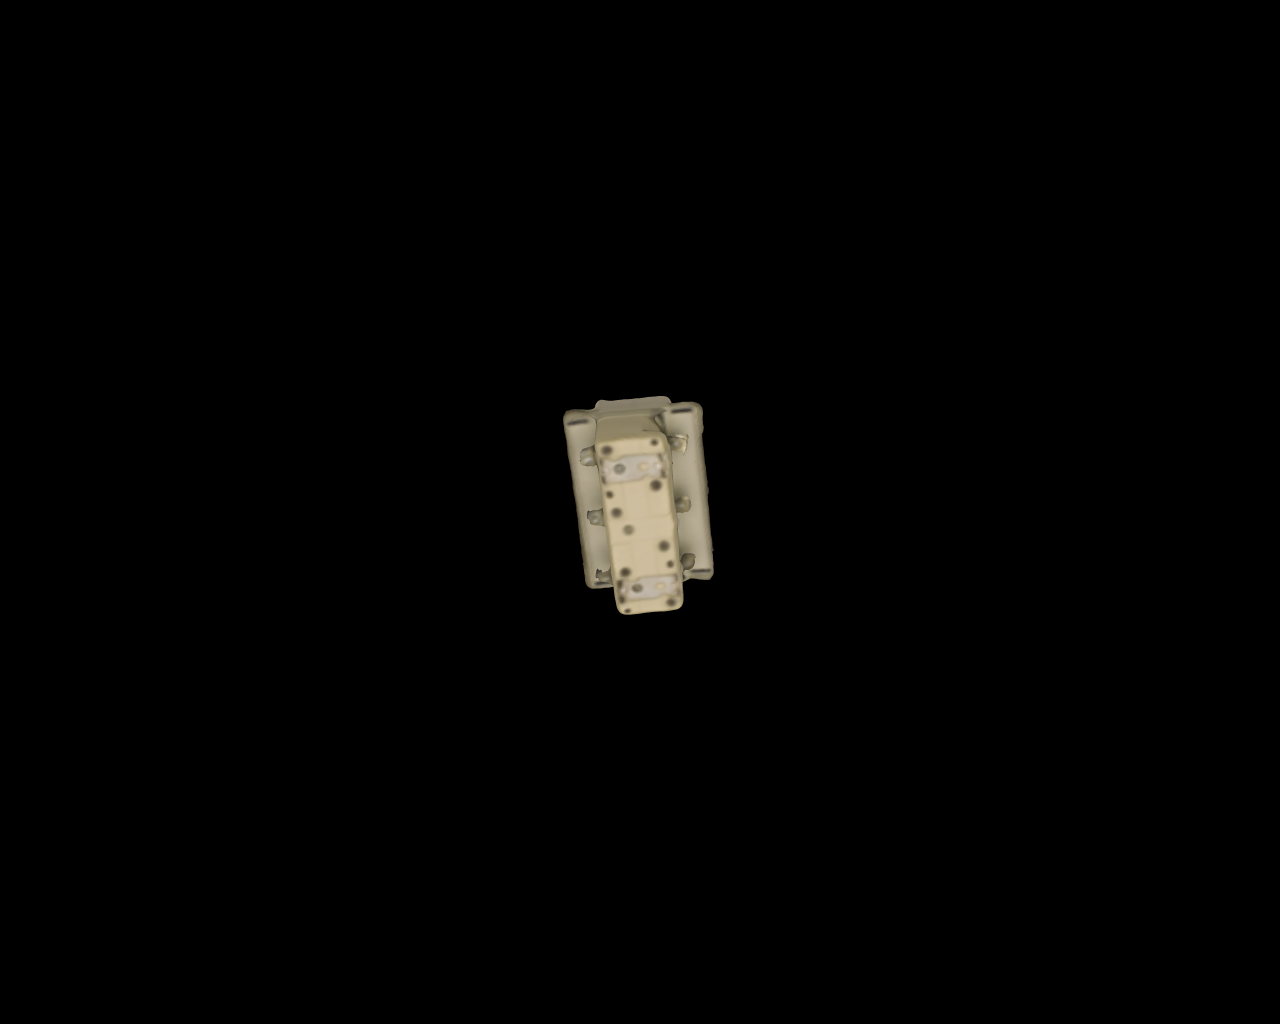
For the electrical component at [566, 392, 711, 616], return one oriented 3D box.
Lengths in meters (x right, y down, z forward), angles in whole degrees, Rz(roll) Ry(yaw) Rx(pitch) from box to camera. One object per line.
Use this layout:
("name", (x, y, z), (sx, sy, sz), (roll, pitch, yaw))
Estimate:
("electrical component", (0.001, -0.003, 0.650), (0.079, 0.121, 0.063), (-4, 28, 2))
